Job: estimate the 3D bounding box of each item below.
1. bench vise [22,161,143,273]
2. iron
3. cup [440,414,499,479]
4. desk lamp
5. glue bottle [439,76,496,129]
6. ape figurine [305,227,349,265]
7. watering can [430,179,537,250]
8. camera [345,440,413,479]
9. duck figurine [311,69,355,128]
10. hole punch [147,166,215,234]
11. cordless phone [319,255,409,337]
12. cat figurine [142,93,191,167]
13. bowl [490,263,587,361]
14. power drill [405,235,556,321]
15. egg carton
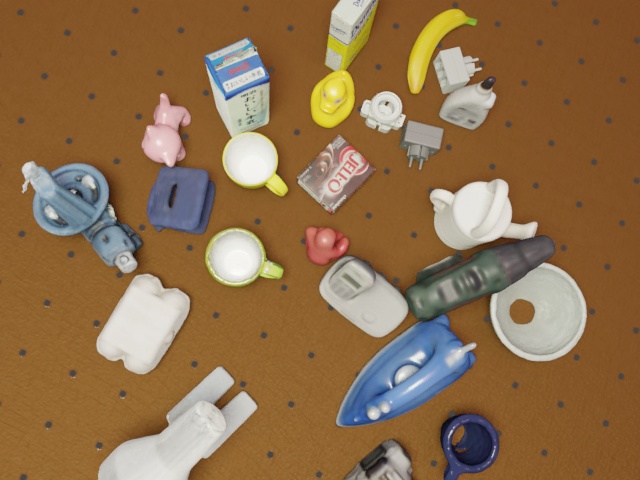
[{"bbox_3d":[-0.353,-0.047,0.872,0.207,0.219,0.121,31,81,-1],"label":"bench vise"},{"bbox_3d":[0.139,0.231,0.922,0.258,0.141,0.118,-36,87,-8],"label":"iron"},{"bbox_3d":[0.229,0.338,0.941,0.091,0.095,0.118,32,81,0],"label":"cup"},{"bbox_3d":[-0.202,0.296,0.847,0.203,0.213,0.118,-44,88,-8],"label":"desk lamp"},{"bbox_3d":[0.263,-0.239,0.975,0.078,0.173,0.037,21,82,-2],"label":"glue bottle"},{"bbox_3d":[0.009,0.003,0.963,0.078,0.092,0.076,39,81,1],"label":"ape figurine"},{"bbox_3d":[0.269,-0.044,0.941,0.173,0.194,0.101,2,83,-5],"label":"watering can"},{"bbox_3d":[0.111,0.420,0.917,0.143,0.100,0.137,-39,88,-8],"label":"camera"},{"bbox_3d":[0.025,-0.256,1.000,0.077,0.086,0.105,25,81,-1],"label":"duck figurine"},{"bbox_3d":[-0.234,-0.066,0.950,0.101,0.091,0.109,11,82,-4],"label":"hole punch"},{"bbox_3d":[0.078,0.087,0.912,0.147,0.185,0.094,36,81,0],"label":"cordless phone"},{"bbox_3d":[-0.259,-0.178,0.948,0.067,0.117,0.128,3,83,-4],"label":"cat figurine"},{"bbox_3d":[0.363,0.123,0.990,0.167,0.074,0.167,1,83,-5],"label":"bowl"},{"bbox_3d":[0.235,0.059,0.918,0.230,0.208,0.075,-25,86,-8],"label":"power drill"},{"bbox_3d":[-0.285,0.137,0.932,0.107,0.069,0.150,28,81,-1],"label":"egg carton"}]
